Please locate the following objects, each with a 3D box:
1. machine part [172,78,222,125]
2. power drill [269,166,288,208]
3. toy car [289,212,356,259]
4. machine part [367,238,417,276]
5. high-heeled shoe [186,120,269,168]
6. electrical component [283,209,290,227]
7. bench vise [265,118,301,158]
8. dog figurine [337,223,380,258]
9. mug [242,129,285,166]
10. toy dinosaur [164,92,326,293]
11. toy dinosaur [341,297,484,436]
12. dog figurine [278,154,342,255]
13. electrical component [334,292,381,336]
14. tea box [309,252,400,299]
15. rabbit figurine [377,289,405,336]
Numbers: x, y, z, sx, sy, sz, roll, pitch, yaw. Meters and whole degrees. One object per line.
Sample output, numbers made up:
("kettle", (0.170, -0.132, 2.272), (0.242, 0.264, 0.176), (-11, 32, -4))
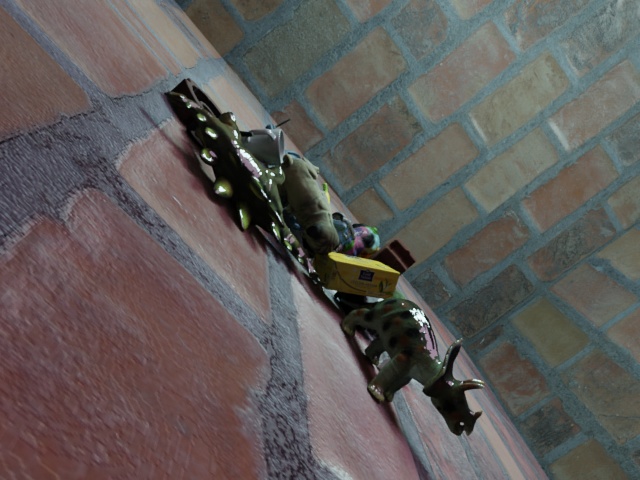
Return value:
("machine part", (-0.263, -0.276, 1.209), (0.179, 0.056, 0.179), (53, 9, -12))
("power drill", (-0.108, -0.165, 1.336), (0.232, 0.086, 0.207), (26, 30, -25))
("toy car", (-0.003, -0.004, 1.253), (0.109, 0.162, 0.103), (67, 35, -46))
("machine part", (0.156, 0.084, 1.429), (0.087, 0.201, 0.201), (50, 9, 5))
("high-heeled shoe", (-0.193, -0.157, 1.165), (0.248, 0.145, 0.086), (81, 17, -45))
("electrical component", (-0.066, -0.069, 1.333), (0.047, 0.075, 0.119), (49, 5, -14))
("bench vise", (-0.123, -0.247, 1.556), (0.223, 0.129, 0.241), (52, 21, -63))
("dog figurine", (0.079, -0.004, 1.520), (0.108, 0.191, 0.219), (62, -4, 21))
("mug", (-0.139, -0.210, 1.205), (0.109, 0.107, 0.081), (67, 22, -73))
("toy dinosaur", (-0.130, -0.093, 1.031), (0.470, 0.105, 0.199), (49, 15, -22))
("toy dinosaur", (0.162, 0.191, 1.053), (0.131, 0.192, 0.405), (47, 11, -41))
("dog figurine", (-0.026, -0.076, 1.136), (0.172, 0.121, 0.191), (50, 8, -38))
("electrical component", (0.111, 0.157, 1.266), (0.134, 0.058, 0.115), (54, 30, 17))
("tea box", (0.075, 0.075, 1.172), (0.169, 0.068, 0.098), (11, 9, -29))
("rabbit figurine", (0.202, 0.228, 1.379), (0.170, 0.121, 0.159), (39, -16, 11))
